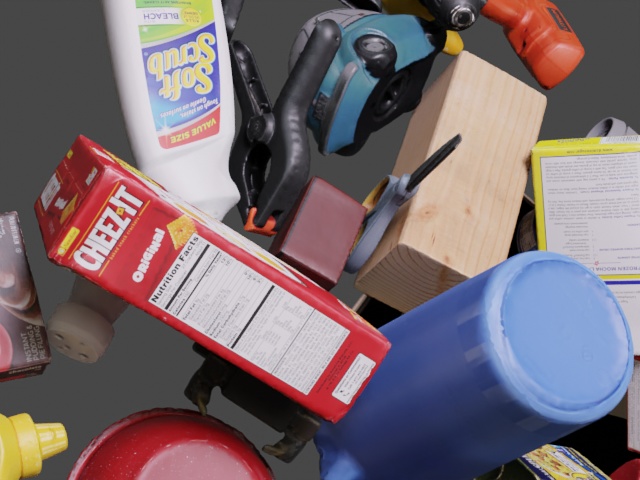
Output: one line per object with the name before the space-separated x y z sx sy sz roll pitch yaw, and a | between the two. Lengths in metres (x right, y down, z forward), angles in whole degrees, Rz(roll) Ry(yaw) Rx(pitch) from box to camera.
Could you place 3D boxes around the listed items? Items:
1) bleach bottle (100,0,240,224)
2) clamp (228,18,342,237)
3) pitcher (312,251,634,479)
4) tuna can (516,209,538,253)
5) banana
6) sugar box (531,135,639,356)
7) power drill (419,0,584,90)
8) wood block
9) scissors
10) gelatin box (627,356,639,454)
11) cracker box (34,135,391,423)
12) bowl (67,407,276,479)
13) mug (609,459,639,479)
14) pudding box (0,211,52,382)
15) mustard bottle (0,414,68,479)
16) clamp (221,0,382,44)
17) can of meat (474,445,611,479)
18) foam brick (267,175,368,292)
bleach bottle | -0.107 -0.110 0.838 0.102 0.068 0.251 -5 71 -27
clamp | -0.030 -0.091 0.833 0.039 0.120 0.171 8 75 -40
pitcher | 0.103 0.091 0.729 0.144 0.243 0.149 11 64 -21
tuna can | 0.220 0.003 0.952 0.086 0.034 0.086 10 62 -20
banana | 0.068 -0.255 1.003 0.069 0.037 0.198 -19 75 -30
sugar box | 0.227 0.006 0.875 0.048 0.093 0.176 -39 125 -63
power drill | 0.151 -0.209 0.955 0.187 0.057 0.184 28 30 -31
wood block | 0.112 -0.042 0.889 0.090 0.091 0.206 27 57 -11
scissors | 0.054 -0.021 0.800 0.016 0.202 0.096 28 81 -8
gelatin box | 0.295 0.132 0.906 0.073 0.030 0.089 -11 102 -29
cracker box | -0.078 0.024 0.702 0.213 0.164 0.072 33 90 -21
bowl | -0.088 0.184 0.709 0.162 0.055 0.162 10 63 -21
mug | 0.263 0.219 0.838 0.081 0.093 0.117 40 49 3
pudding box | -0.238 0.043 0.716 0.089 0.039 0.113 -9 71 -28
mustard bottle | -0.250 0.143 0.652 0.191 0.058 0.096 -10 68 -29
clamp | -0.056 -0.266 0.950 0.164 0.036 0.210 -22 75 -31
can of meat | 0.168 0.190 0.801 0.083 0.102 0.057 12 102 -23
foam brick | -0.006 0.001 0.837 0.051 0.053 0.078 30 58 -10
